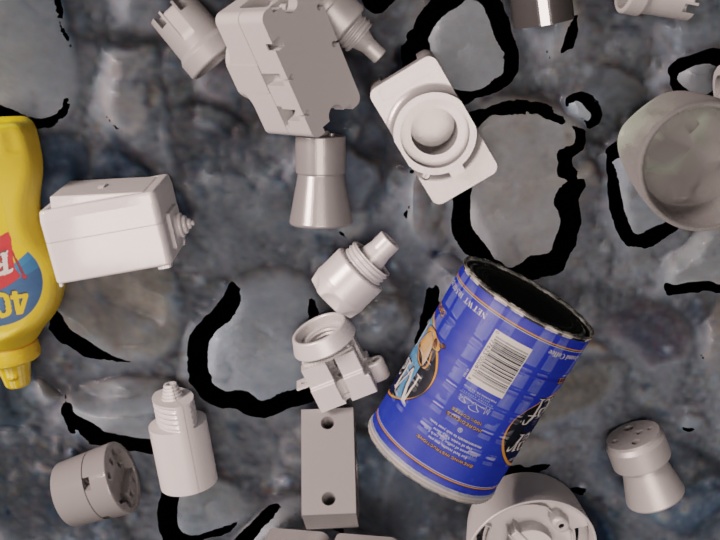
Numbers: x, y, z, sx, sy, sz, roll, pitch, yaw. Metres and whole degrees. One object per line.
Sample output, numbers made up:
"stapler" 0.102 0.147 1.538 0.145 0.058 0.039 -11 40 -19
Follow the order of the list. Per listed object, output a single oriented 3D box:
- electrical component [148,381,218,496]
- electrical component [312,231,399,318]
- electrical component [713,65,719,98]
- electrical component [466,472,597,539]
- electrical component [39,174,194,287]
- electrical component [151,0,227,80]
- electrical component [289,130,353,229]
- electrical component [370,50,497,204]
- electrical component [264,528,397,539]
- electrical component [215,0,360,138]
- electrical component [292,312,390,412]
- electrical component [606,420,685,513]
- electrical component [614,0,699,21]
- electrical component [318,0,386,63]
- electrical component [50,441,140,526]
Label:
"electrical component" -0.134 0.121 0.798 0.043 0.043 0.081 -7 107 3
"electrical component" 0.000 0.000 0.760 0.043 0.043 0.062 43 101 -11
"electrical component" 0.290 -0.080 0.727 0.074 0.052 0.138 -14 106 5
"electrical component" 0.127 0.203 0.809 0.099 0.064 0.099 0 107 1
"electrical component" -0.163 -0.033 0.742 0.096 0.061 0.061 -10 107 4
"electrical component" -0.111 -0.157 0.716 0.040 0.040 0.046 -39 96 11
"electrical component" -0.027 -0.064 0.743 0.044 0.044 0.065 0 102 1
"electrical component" 0.049 -0.096 0.723 0.050 0.055 0.089 -30 104 9
"electrical component" -0.007 0.280 0.807 0.105 0.060 0.186 -1 121 22
"electrical component" -0.049 -0.137 0.700 0.050 0.056 0.089 -44 126 -30
"electrical component" -0.019 0.065 0.779 0.066 0.048 0.055 -22 113 7
"electrical component" 0.212 0.146 0.801 0.045 0.045 0.055 -22 105 7
"electrical component" 0.196 -0.184 0.704 0.046 0.040 0.040 8 107 -8
"electrical component" -0.009 -0.162 0.715 0.061 0.035 0.035 41 103 -13
"electrical component" -0.199 0.162 0.806 0.047 0.055 0.055 -19 106 10
